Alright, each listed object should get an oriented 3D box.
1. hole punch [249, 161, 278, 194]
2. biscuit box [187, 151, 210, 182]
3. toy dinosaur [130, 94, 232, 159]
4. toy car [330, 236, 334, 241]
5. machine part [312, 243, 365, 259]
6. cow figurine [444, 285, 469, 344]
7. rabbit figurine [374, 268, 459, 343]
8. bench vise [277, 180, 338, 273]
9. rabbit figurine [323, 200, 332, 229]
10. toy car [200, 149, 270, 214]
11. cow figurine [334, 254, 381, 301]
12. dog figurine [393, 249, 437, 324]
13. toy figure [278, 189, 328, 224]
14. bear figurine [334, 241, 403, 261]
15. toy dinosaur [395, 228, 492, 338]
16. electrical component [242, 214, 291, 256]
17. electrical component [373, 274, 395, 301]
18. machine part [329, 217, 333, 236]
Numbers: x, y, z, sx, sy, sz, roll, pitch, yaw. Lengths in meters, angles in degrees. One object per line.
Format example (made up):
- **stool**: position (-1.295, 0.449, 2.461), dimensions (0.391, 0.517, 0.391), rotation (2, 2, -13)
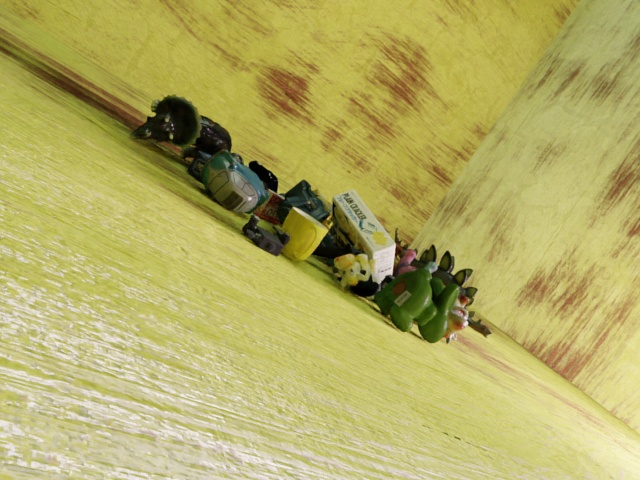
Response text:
- **hole punch**: position (-0.163, -0.135, 1.430), dimensions (0.092, 0.116, 0.142), rotation (40, 2, -37)
- **biscuit box**: position (-0.274, -0.178, 1.392), dimensions (0.059, 0.063, 0.202), rotation (35, 7, 6)
- **toy dinosaur**: position (-0.312, -0.272, 1.413), dimensions (0.192, 0.131, 0.404), rotation (17, 2, 36)
- **toy car**: position (-0.003, -0.005, 1.493), dimensions (0.073, 0.056, 0.202), rotation (41, 7, 1)
- **machine part**: position (0.025, 0.031, 1.207), dimensions (0.139, 0.039, 0.084), rotation (9, -23, -19)
- **cow figurine**: position (0.322, 0.183, 1.392), dimensions (0.085, 0.127, 0.195), rotation (32, 4, -16)
- **rabbit figurine**: position (0.225, 0.147, 1.179), dimensions (0.170, 0.159, 0.121), rotation (48, -11, -28)
- **bench vise**: position (-0.013, -0.027, 1.312), dimensions (0.240, 0.129, 0.223), rotation (56, 10, 5)
- **rabbit figurine**: position (-0.013, -0.070, 1.816), dimensions (0.162, 0.122, 0.173), rotation (25, -9, 9)
- **toy car**: position (-0.193, -0.112, 1.196), dimensions (0.161, 0.109, 0.103), rotation (43, 25, -22)
- **cow figurine**: position (0.082, 0.083, 1.171), dimensions (0.167, 0.068, 0.098), rotation (20, 54, -61)
- **dog figurine**: position (0.226, 0.136, 1.420), dimensions (0.108, 0.191, 0.219), rotation (36, 40, -8)
- **toy figure**: position (-0.066, -0.086, 1.474), dimensions (0.180, 0.082, 0.089), rotation (4, 45, 5)
- **bear figurine**: position (0.136, 0.027, 1.638), dimensions (0.196, 0.132, 0.120), rotation (40, 31, -4)
- **toy dinosaur**: position (0.335, 0.124, 1.585), dimensions (0.105, 0.198, 0.472), rotation (32, 7, -47)
- **electrical component**: position (-0.105, -0.010, 1.045), dimensions (0.102, 0.045, 0.078), rotation (31, 5, -26)
- **electrical component**: position (0.153, 0.119, 1.266), dimensions (0.119, 0.074, 0.047), rotation (33, 7, 16)
- **machine part**: position (0.101, 0.018, 1.554), dimensions (0.243, 0.079, 0.079), rotation (53, 14, 25)
